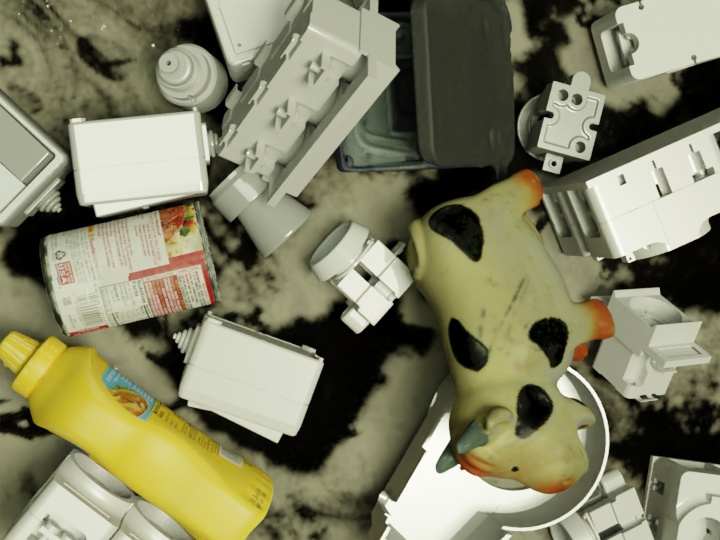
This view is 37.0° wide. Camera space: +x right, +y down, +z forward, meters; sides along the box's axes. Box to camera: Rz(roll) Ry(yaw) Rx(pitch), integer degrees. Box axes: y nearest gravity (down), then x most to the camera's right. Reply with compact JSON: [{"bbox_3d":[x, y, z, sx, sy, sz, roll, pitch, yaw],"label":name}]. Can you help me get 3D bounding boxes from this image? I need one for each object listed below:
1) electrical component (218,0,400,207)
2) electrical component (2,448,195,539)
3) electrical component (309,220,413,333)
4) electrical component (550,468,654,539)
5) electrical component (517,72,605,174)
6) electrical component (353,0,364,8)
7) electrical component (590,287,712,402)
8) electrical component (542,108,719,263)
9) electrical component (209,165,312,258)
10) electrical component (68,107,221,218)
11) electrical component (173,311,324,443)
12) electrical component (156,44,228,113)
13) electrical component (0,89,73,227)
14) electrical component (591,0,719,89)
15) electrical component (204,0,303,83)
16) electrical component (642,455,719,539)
[{"bbox_3d":[-0.035,-0.108,0.657,0.063,0.121,0.078,23,45,-22],"label":"electrical component"},{"bbox_3d":[-0.144,0.185,0.685,0.150,0.089,0.061,40,87,-7],"label":"electrical component"},{"bbox_3d":[0.000,0.000,0.721,0.055,0.048,0.066,43,86,-15],"label":"electrical component"},{"bbox_3d":[0.167,0.180,0.750,0.055,0.048,0.066,-23,95,-14],"label":"electrical component"},{"bbox_3d":[0.135,-0.098,0.730,0.048,0.055,0.066,14,90,-8],"label":"electrical component"},{"bbox_3d":[0.011,-0.210,0.716,0.066,0.048,0.055,-21,102,-7],"label":"electrical component"},{"bbox_3d":[0.193,0.051,0.735,0.042,0.081,0.063,-3,121,-28],"label":"electrical component"},{"bbox_3d":[0.227,-0.065,0.719,0.186,0.105,0.060,-24,95,-6],"label":"electrical component"},{"bbox_3d":[-0.066,-0.043,0.710,0.045,0.045,0.055,-44,97,-4],"label":"electrical component"},{"bbox_3d":[-0.133,-0.068,0.692,0.096,0.062,0.061,-7,93,-8],"label":"electrical component"},{"bbox_3d":[-0.080,0.068,0.704,0.096,0.062,0.061,20,89,-8],"label":"electrical component"},{"bbox_3d":[-0.111,-0.125,0.688,0.040,0.078,0.040,0,90,7],"label":"electrical component"},{"bbox_3d":[-0.227,-0.071,0.679,0.096,0.061,0.061,44,86,-7],"label":"electrical component"},{"bbox_3d":[0.212,-0.161,0.738,0.089,0.056,0.050,-17,94,-7],"label":"electrical component"},{"bbox_3d":[-0.070,-0.178,0.701,0.062,0.061,0.096,-19,88,-5],"label":"electrical component"},{"bbox_3d":[0.251,0.234,0.755,0.105,0.060,0.186,9,91,-8],"label":"electrical component"}]
